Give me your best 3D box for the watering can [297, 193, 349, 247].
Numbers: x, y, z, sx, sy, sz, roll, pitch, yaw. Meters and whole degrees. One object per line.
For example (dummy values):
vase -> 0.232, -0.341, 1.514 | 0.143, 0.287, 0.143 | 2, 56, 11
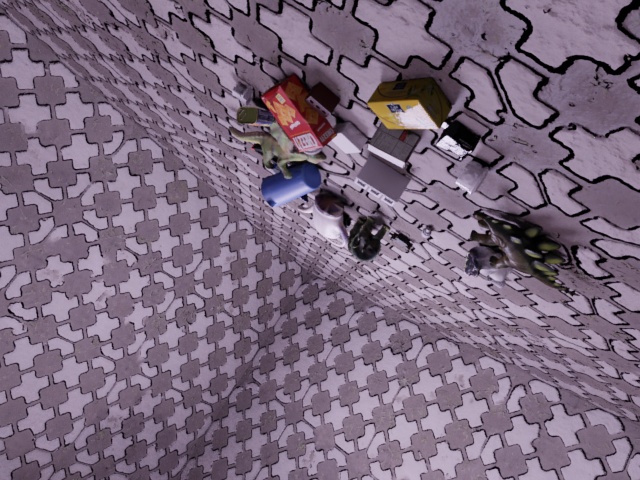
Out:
watering can -> 0.007, -0.113, 2.239 | 0.352, 0.105, 0.219 | 42, 147, 32

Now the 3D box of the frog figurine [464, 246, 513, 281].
frog figurine -> 0.577, 0.078, 1.735 | 0.159, 0.124, 0.135 | -2, 161, -9

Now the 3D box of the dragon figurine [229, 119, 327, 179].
dragon figurine -> -0.165, -0.371, 1.884 | 0.411, 0.124, 0.238 | 30, 150, 5
